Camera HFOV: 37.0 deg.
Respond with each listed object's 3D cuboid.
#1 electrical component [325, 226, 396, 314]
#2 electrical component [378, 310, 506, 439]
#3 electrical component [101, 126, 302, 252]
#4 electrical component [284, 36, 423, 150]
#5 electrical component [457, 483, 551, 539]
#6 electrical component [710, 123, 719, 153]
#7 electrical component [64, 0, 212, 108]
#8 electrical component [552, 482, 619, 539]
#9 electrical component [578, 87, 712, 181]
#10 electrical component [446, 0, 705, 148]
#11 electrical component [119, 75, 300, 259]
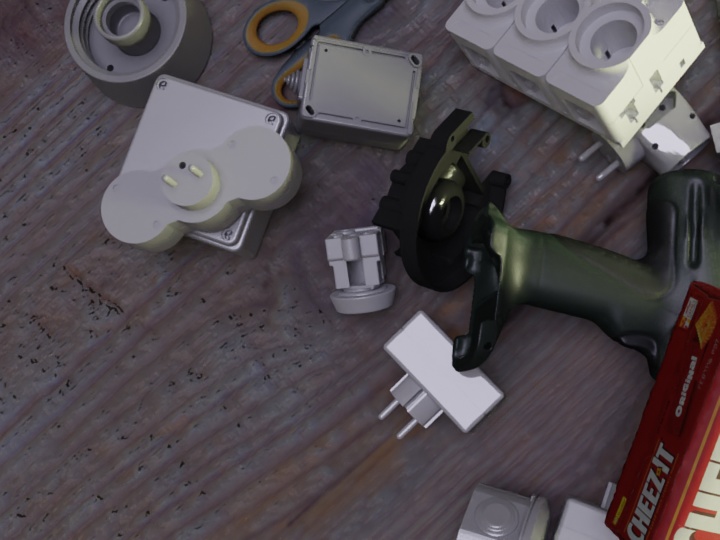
[{"bbox_3d":[0.000,0.000,0.774,0.048,0.066,0.055,-6,100,9],"label":"electrical component"},{"bbox_3d":[0.047,0.085,0.757,0.076,0.047,0.083,-44,77,1],"label":"electrical component"},{"bbox_3d":[-0.112,-0.058,0.734,0.138,0.074,0.052,-20,79,6],"label":"electrical component"},{"bbox_3d":[-0.008,-0.127,0.782,0.096,0.061,0.061,9,83,-7],"label":"electrical component"},{"bbox_3d":[0.095,0.185,0.718,0.051,0.080,0.080,14,84,17],"label":"electrical component"},{"bbox_3d":[0.273,-0.078,0.739,0.048,0.066,0.055,-16,86,42],"label":"electrical component"},{"bbox_3d":[-0.175,-0.186,0.830,0.108,0.060,0.108,-2,81,10],"label":"electrical component"},{"bbox_3d":[0.179,0.166,0.721,0.083,0.047,0.075,18,85,12],"label":"electrical component"},{"bbox_3d":[0.192,-0.096,0.761,0.079,0.043,0.077,-39,77,1],"label":"electrical component"},{"bbox_3d":[0.143,-0.164,0.741,0.089,0.062,0.150,-51,51,-1],"label":"electrical component"},{"bbox_3d":[-0.115,-0.077,0.805,0.109,0.056,0.108,19,85,12],"label":"electrical component"}]
